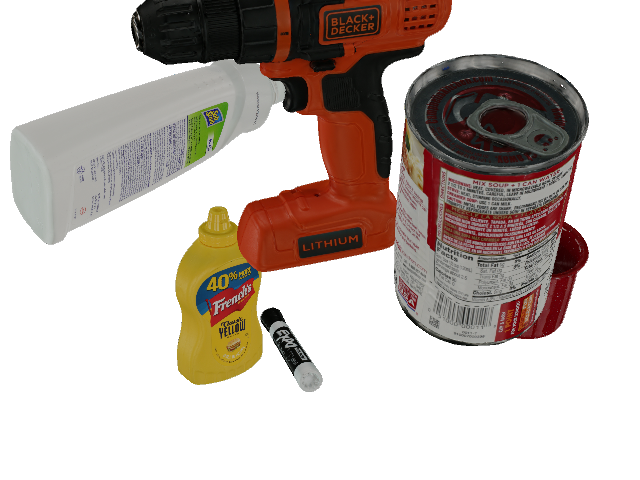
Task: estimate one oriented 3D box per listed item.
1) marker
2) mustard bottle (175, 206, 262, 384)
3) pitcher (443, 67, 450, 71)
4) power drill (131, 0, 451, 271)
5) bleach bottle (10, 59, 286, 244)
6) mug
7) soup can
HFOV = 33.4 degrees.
[{"bbox_3d":[-0.025,0.085,0.859,0.020,0.020,0.121,0,21,-19],"label":"marker"},{"bbox_3d":[-0.106,0.053,1.124,0.096,0.192,0.058,-18,33,-33],"label":"mustard bottle"},{"bbox_3d":[0.177,-0.070,1.216,0.149,0.243,0.145,-9,25,-22],"label":"pitcher"},{"bbox_3d":[-0.015,-0.073,0.637,0.184,0.188,0.057,-9,38,-14],"label":"power drill"},{"bbox_3d":[-0.133,-0.088,0.899,0.250,0.103,0.068,-26,59,-31],"label":"bleach bottle"},{"bbox_3d":[0.178,0.027,0.962,0.093,0.081,0.117,-18,44,-24],"label":"mug"},{"bbox_3d":[0.065,-0.013,0.430,0.068,0.068,0.102,0,-45,0],"label":"soup can"}]
